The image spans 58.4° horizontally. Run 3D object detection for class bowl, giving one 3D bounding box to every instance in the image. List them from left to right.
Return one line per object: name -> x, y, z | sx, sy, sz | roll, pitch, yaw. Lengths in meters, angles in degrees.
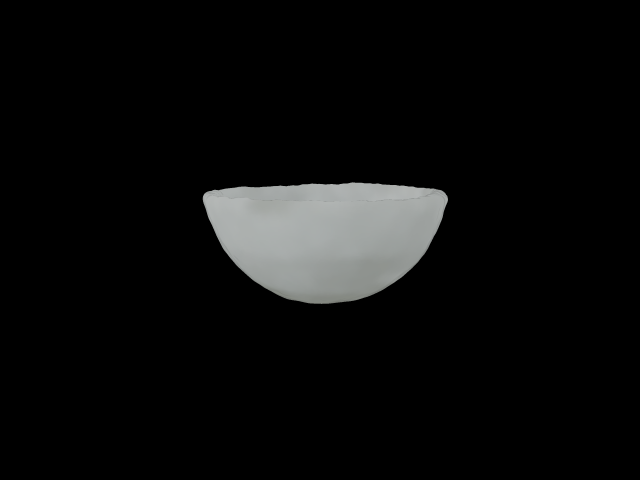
bowl -> 0.004, 0.001, 0.400 | 0.167, 0.075, 0.167 | 0, 9, 0
